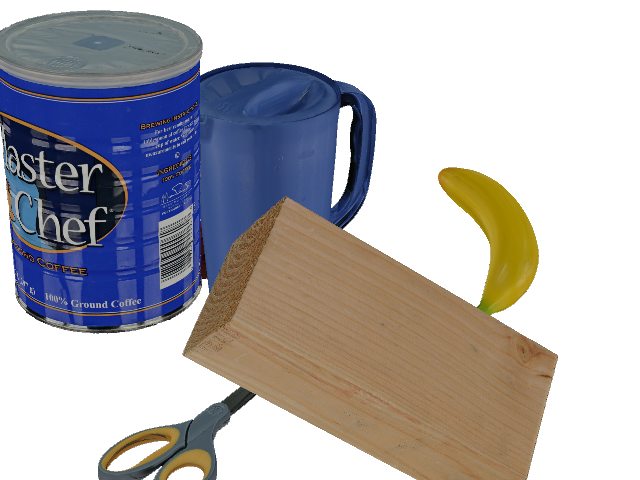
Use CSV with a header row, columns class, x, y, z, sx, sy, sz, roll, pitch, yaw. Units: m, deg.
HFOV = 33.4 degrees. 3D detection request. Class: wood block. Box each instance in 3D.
class,x,y,z,sx,sy,sz,roll,pitch,yaw
wood block,0.032,0.072,0.670,0.206,0.090,0.090,30,-30,-14

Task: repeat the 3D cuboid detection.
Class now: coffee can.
class,x,y,z,sx,sy,sz,roll,pitch,yaw
coffee can,-0.113,-0.038,0.557,0.103,0.140,0.103,2,28,-1

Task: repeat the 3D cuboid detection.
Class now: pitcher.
class,x,y,z,sx,sy,sz,roll,pitch,yaw
pitcher,-0.040,-0.032,0.974,0.149,0.243,0.144,11,33,16

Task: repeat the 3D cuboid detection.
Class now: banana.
class,x,y,z,sx,sy,sz,roll,pitch,yaw
banana,0.139,-0.007,0.872,0.069,0.037,0.197,-4,37,3

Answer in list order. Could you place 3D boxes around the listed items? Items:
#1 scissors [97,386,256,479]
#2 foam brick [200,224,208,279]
class,x,y,z,sx,sy,sz,roll,pitch,yaw
scissors,-0.075,0.148,0.826,0.201,0.016,0.096,-22,34,-35
foam brick,-0.156,0.013,1.239,0.078,0.053,0.051,-8,27,-9
